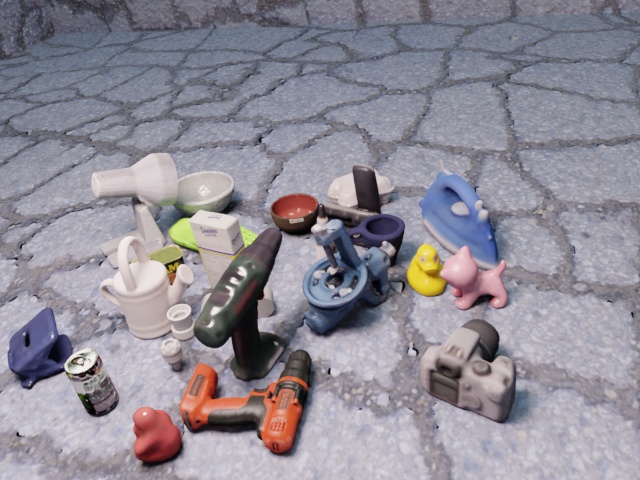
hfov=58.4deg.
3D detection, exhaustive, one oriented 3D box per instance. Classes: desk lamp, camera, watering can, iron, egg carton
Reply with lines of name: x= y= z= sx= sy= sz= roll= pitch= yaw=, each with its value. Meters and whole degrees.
desk lamp: x=-0.409 y=-0.075 z=1.283 sx=0.204 sy=0.214 sz=0.117 roll=-26 pitch=39 yaw=-25
camera: x=0.244 y=0.184 z=0.893 sx=0.142 sy=0.101 sz=0.137 roll=18 pitch=42 yaw=32
watering can: x=-0.322 y=0.079 z=1.062 sx=0.173 sy=0.194 sz=0.100 roll=-16 pitch=35 yaw=-12
iron: x=0.304 y=-0.059 z=1.197 sx=0.119 sy=0.142 sz=0.257 roll=-16 pitch=35 yaw=-12
egg carton: x=0.098 y=-0.117 z=1.381 sx=0.150 sy=0.069 sz=0.107 roll=-22 pitch=37 yaw=-21

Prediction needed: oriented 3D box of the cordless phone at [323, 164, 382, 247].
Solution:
cordless phone: x=0.069 y=-0.090 z=1.245 sx=0.147 sy=0.185 sz=0.094 roll=11 pitch=39 yaw=25

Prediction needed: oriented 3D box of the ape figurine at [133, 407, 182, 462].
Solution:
ape figurine: x=-0.249 y=0.281 z=0.848 sx=0.076 sy=0.092 sz=0.078 roll=12 pitch=39 yaw=26

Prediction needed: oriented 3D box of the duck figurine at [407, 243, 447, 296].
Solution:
duck figurine: x=0.207 y=0.046 z=1.112 sx=0.077 sy=0.086 sz=0.104 roll=-7 pitch=35 yaw=1

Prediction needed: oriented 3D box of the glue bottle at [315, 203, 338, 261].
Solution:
glue bottle: x=0.010 y=0.004 z=1.130 sx=0.037 sy=0.173 sz=0.078 roll=0 pitch=35 yaw=10

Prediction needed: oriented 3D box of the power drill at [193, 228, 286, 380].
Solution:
power drill: x=-0.117 y=0.119 z=0.956 sx=0.075 sy=0.209 sz=0.230 roll=11 pitch=38 yaw=24

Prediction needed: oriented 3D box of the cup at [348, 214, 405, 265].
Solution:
cup: x=0.116 y=0.009 z=1.173 sx=0.117 sy=0.095 sz=0.091 roll=-7 pitch=35 yaw=0

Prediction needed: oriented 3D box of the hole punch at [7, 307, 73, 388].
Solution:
hole punch: x=-0.508 y=0.190 z=1.026 sx=0.101 sy=0.091 sz=0.108 roll=-22 pitch=37 yaw=-20

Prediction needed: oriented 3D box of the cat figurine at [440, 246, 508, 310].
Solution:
cat figurine: x=0.278 y=0.064 z=1.044 sx=0.127 sy=0.118 sz=0.067 roll=-6 pitch=35 yaw=2

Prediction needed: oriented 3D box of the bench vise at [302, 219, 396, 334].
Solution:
bench vise: x=0.044 y=0.038 z=1.034 sx=0.121 sy=0.220 sz=0.208 roll=16 pitch=41 yaw=29

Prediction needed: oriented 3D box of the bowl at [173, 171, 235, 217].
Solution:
bowl: x=-0.289 y=-0.102 z=1.423 sx=0.167 sy=0.075 sz=0.167 roll=-5 pitch=35 yaw=3
